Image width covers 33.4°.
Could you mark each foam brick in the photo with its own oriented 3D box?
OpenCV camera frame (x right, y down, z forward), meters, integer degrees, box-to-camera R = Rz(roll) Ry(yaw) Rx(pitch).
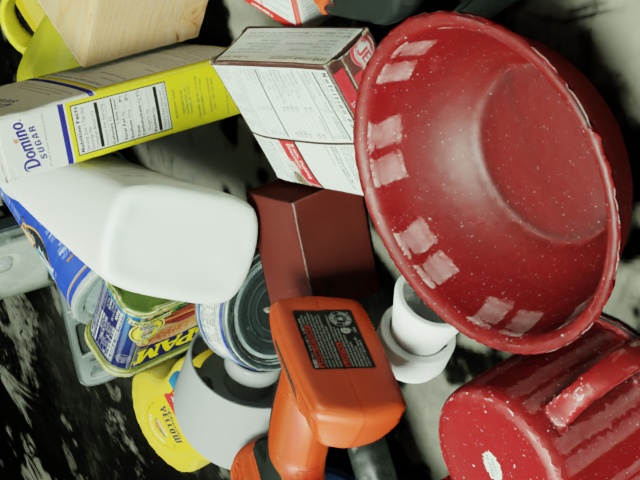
[{"bbox_3d":[-0.004,0.001,0.647,0.051,0.052,0.078,16,122,52],"label":"foam brick"}]

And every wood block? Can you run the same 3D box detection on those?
[{"bbox_3d":[-0.109,-0.213,0.628,0.090,0.090,0.206,54,147,19],"label":"wood block"}]

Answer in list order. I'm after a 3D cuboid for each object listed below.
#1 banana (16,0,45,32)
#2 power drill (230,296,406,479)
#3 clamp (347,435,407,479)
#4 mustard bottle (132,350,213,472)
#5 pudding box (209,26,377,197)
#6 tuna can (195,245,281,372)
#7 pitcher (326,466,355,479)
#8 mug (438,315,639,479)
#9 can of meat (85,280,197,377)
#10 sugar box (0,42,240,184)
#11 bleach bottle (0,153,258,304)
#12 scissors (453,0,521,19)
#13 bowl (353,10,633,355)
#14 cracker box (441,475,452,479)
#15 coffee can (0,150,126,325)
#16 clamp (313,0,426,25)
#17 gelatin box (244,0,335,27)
[{"bbox_3d":[-0.240,-0.246,0.849,0.070,0.037,0.198,24,129,48],"label":"banana"},{"bbox_3d":[-0.005,0.141,0.601,0.184,0.057,0.188,-116,33,-50],"label":"power drill"},{"bbox_3d":[0.041,0.167,0.647,0.164,0.036,0.210,79,175,-75],"label":"clamp"},{"bbox_3d":[-0.086,0.134,0.848,0.192,0.058,0.096,-24,91,58],"label":"mustard bottle"},{"bbox_3d":[0.000,-0.071,0.584,0.114,0.039,0.090,13,140,50],"label":"pudding box"},{"bbox_3d":[-0.036,0.041,0.689,0.034,0.086,0.086,15,122,50],"label":"tuna can"},{"bbox_3d":[-0.035,0.258,0.804,0.149,0.144,0.243,42,139,13],"label":"pitcher"},{"bbox_3d":[0.115,0.085,0.499,0.093,0.081,0.117,54,146,19],"label":"mug"},{"bbox_3d":[-0.119,0.046,0.802,0.057,0.101,0.084,52,143,21],"label":"can of meat"},{"bbox_3d":[-0.140,-0.084,0.675,0.093,0.175,0.048,18,125,50],"label":"sugar box"},{"bbox_3d":[-0.145,-0.029,0.708,0.251,0.102,0.068,26,102,54],"label":"bleach bottle"},{"bbox_3d":[0.088,-0.134,0.460,0.202,0.016,0.096,1,109,56],"label":"scissors"},{"bbox_3d":[0.087,-0.031,0.490,0.162,0.055,0.162,34,136,41],"label":"bowl"},{"bbox_3d":[0.147,0.233,0.559,0.164,0.072,0.214,11,120,55],"label":"cracker box"},{"bbox_3d":[-0.183,-0.018,0.851,0.140,0.102,0.103,53,146,21],"label":"coffee can"},{"bbox_3d":[0.021,-0.152,0.485,0.120,0.039,0.172,56,161,-9],"label":"clamp"},{"bbox_3d":[-0.029,-0.165,0.579,0.073,0.030,0.089,38,155,37],"label":"gelatin box"}]
